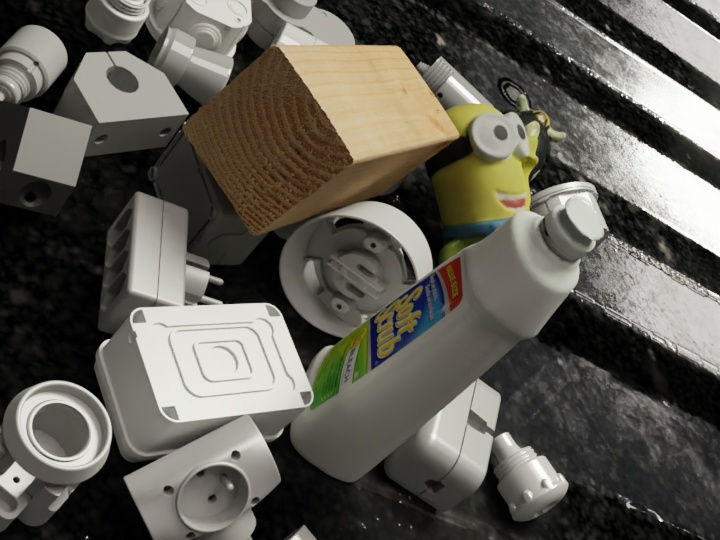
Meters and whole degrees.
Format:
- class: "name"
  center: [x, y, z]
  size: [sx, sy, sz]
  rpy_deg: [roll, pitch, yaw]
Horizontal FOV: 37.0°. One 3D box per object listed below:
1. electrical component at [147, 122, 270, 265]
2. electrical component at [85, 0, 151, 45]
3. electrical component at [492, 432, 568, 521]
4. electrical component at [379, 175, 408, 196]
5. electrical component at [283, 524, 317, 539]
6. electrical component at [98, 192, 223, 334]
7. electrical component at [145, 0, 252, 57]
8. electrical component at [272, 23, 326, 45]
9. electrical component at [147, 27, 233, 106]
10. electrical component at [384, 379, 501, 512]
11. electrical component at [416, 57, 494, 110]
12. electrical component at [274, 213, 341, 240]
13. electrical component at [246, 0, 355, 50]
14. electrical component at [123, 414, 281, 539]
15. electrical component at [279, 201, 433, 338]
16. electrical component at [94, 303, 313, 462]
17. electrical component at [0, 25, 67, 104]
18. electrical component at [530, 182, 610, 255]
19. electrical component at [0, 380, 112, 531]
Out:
- class: "electrical component"
  center: [-0.102, -0.058, 0.757]
  size: [0.061, 0.062, 0.096]
  rpy_deg: [2, 56, -41]
- class: "electrical component"
  center: [-0.180, -0.204, 0.815]
  size: [0.043, 0.062, 0.043]
  rpy_deg: [24, 43, -25]
- class: "electrical component"
  center: [0.119, 0.149, 0.789]
  size: [0.048, 0.048, 0.062]
  rpy_deg: [-7, 55, -45]
- class: "electrical component"
  center: [0.010, -0.124, 0.916]
  size: [0.108, 0.060, 0.108]
  rpy_deg: [24, 44, -25]
- class: "electrical component"
  center: [-0.034, 0.197, 0.608]
  size: [0.077, 0.044, 0.079]
  rpy_deg: [50, 39, 5]
- class: "electrical component"
  center: [-0.122, 0.004, 0.696]
  size: [0.076, 0.047, 0.083]
  rpy_deg: [20, 45, -28]
- class: "electrical component"
  center: [-0.129, -0.207, 0.871]
  size: [0.080, 0.051, 0.080]
  rpy_deg: [24, 43, -24]
- class: "electrical component"
  center: [-0.055, -0.175, 0.909]
  size: [0.047, 0.055, 0.055]
  rpy_deg: [29, 41, -14]
- class: "electrical component"
  center: [-0.132, -0.156, 0.830]
  size: [0.055, 0.045, 0.045]
  rpy_deg: [25, 43, -23]
- class: "electrical component"
  center: [0.055, 0.112, 0.755]
  size: [0.059, 0.054, 0.095]
  rpy_deg: [35, 40, -12]
- class: "electrical component"
  center: [0.085, -0.169, 1.036]
  size: [0.081, 0.043, 0.043]
  rpy_deg: [43, 39, -3]
- class: "electrical component"
  center: [-0.035, -0.047, 0.824]
  size: [0.078, 0.040, 0.040]
  rpy_deg: [-13, 66, -48]
- class: "electrical component"
  center: [-0.062, -0.230, 0.934]
  size: [0.138, 0.074, 0.052]
  rpy_deg: [30, 42, -18]
- class: "electrical component"
  center: [-0.083, 0.133, 0.610]
  size: [0.077, 0.044, 0.079]
  rpy_deg: [-26, 115, -16]
- class: "electrical component"
  center: [0.000, 0.000, 0.772]
  size: [0.099, 0.099, 0.064]
  rpy_deg: [48, 33, 3]
- class: "electrical component"
  center: [-0.096, 0.068, 0.656]
  size: [0.113, 0.057, 0.078]
  rpy_deg: [-1, 58, -42]
- class: "electrical component"
  center: [-0.229, -0.133, 0.727]
  size: [0.040, 0.040, 0.078]
  rpy_deg: [35, 41, -13]
- class: "electrical component"
  center: [0.185, -0.042, 0.987]
  size: [0.080, 0.080, 0.051]
  rpy_deg: [3, 60, -40]
- class: "electrical component"
  center: [-0.167, 0.094, 0.570]
  size: [0.058, 0.057, 0.078]
  rpy_deg: [42, 39, -5]
